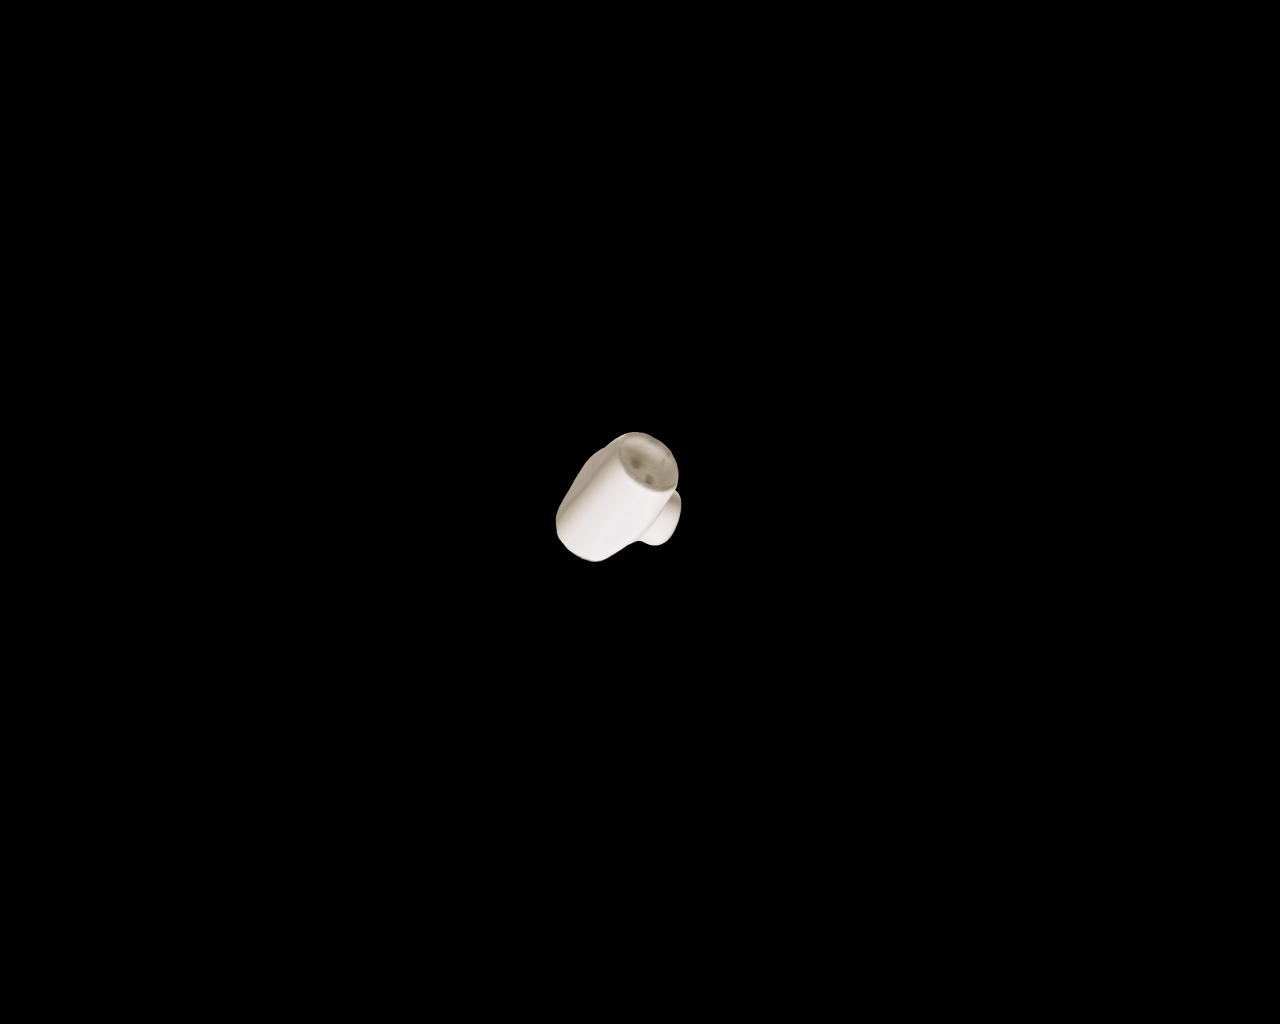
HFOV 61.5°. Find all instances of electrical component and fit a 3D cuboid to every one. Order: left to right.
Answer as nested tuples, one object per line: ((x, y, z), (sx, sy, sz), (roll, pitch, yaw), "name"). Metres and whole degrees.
((0.001, -0.003, 0.650), (0.079, 0.044, 0.077), (22, -45, -24), "electrical component")
